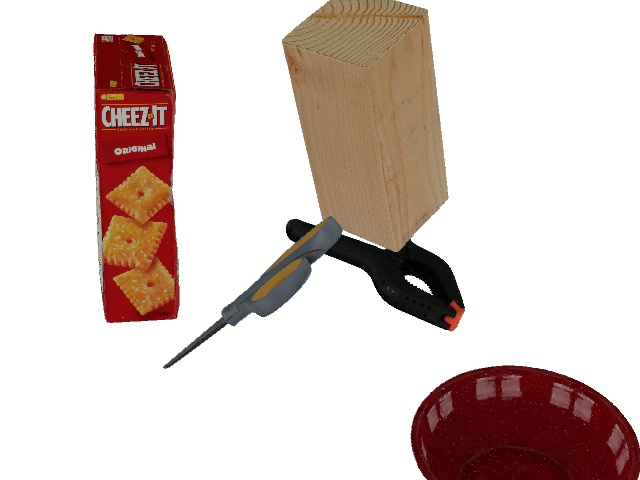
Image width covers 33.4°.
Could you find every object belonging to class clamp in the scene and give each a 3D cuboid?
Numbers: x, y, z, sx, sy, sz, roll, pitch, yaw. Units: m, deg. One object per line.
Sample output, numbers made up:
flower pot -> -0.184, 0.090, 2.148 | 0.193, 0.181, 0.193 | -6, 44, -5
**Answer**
clamp -> 0.072, 0.023, 1.172 | 0.164, 0.036, 0.210 | -15, 50, -33

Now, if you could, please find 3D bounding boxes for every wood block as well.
wood block -> 0.045, -0.102, 0.936 | 0.091, 0.206, 0.090 | 24, 55, 33

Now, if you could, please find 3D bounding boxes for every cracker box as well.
cracker box -> -0.164, -0.059, 0.951 | 0.072, 0.214, 0.164 | -2, 27, -11

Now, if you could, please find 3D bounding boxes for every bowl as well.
bowl -> 0.145, 0.163, 0.774 | 0.162, 0.055, 0.162 | -1, 35, 0

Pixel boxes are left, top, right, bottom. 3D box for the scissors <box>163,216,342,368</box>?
scissors -> -0.060, 0.056, 0.775 | 0.202, 0.016, 0.096 | -42, 10, 21
